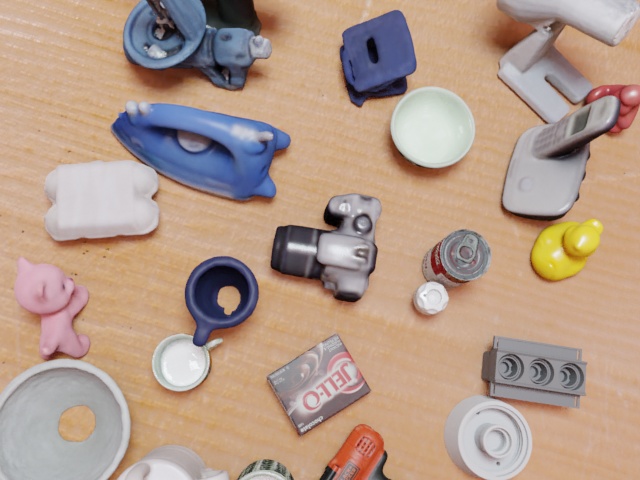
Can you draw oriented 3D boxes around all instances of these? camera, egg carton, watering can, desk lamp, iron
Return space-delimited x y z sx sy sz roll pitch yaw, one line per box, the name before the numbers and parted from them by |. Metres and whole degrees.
camera | 0.007 0.003 0.773 0.137 0.101 0.143 9 77 -2
egg carton | -0.294 -0.053 0.777 0.150 0.069 0.107 -6 78 -6
watering can | -0.191 0.301 0.645 0.173 0.194 0.101 -38 83 -11
desk lamp | 0.335 -0.302 0.808 0.118 0.213 0.203 -43 84 -11
iron | -0.173 -0.142 0.769 0.258 0.141 0.119 14 77 -1

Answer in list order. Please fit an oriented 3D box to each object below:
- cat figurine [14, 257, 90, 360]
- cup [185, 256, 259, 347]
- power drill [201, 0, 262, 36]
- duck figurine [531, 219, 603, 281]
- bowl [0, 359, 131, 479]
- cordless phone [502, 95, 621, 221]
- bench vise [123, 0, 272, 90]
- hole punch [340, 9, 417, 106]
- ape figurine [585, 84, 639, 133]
cat figurine | -0.340 0.085 0.718 0.067 0.117 0.128 -7 78 -6
cup | -0.129 0.086 0.747 0.091 0.095 0.118 23 77 1
power drill | -0.147 -0.358 0.783 0.229 0.208 0.076 12 77 -2
duck figurine | 0.354 0.009 0.807 0.105 0.086 0.077 -40 83 -11
bowl | -0.312 0.233 0.711 0.167 0.074 0.167 1 78 -4
cordless phone | 0.331 -0.109 0.780 0.094 0.185 0.148 17 77 0
bench vise | -0.173 -0.296 0.762 0.207 0.219 0.121 -8 78 -6
hole punch | 0.083 -0.268 0.843 0.101 0.091 0.108 -11 79 -7
ape figurine | 0.447 -0.205 0.858 0.076 0.092 0.078 -19 80 -8
